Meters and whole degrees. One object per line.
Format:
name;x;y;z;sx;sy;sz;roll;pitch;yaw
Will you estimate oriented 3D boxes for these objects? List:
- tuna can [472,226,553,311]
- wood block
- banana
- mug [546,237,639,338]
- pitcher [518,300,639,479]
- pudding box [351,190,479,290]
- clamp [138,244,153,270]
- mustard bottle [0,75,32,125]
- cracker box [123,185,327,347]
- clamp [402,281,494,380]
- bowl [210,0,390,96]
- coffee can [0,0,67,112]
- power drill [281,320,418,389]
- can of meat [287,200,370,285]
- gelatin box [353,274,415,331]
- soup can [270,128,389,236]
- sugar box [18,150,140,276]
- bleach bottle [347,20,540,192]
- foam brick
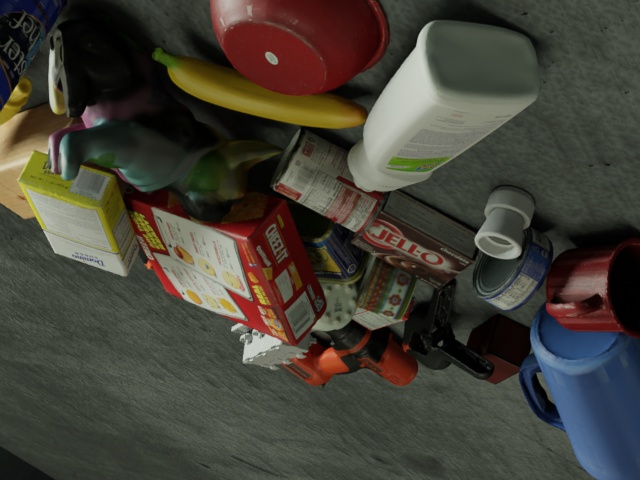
tuna can;0.187;0.025;1.038;0.033;0.086;0.086;29;154;-17
wood block;-0.294;-0.092;1.193;0.207;0.090;0.090;-8;142;46
banana;-0.054;-0.131;0.967;0.198;0.037;0.069;15;-174;0
mug;0.261;0.050;1.003;0.082;0.117;0.093;-7;103;54
pitcher;0.300;0.155;1.155;0.149;0.145;0.242;-30;133;5
pudding box;0.100;-0.001;1.111;0.113;0.039;0.090;26;154;-8
clamp;-0.178;-0.005;1.330;0.164;0.036;0.210;23;153;-5
mustard bottle;-0.367;-0.152;1.129;0.192;0.096;0.058;-3;145;41
cracker box;-0.107;0.009;1.162;0.214;0.072;0.164;19;144;38
clamp;0.138;0.105;1.262;0.172;0.039;0.120;-10;97;66
bowl;-0.028;-0.168;0.874;0.162;0.055;0.162;18;154;9
coffee can;-0.306;-0.186;0.962;0.103;0.140;0.103;18;154;9
power drill;0.014;0.141;1.434;0.184;0.057;0.188;40;150;-26
can of meat;-0.008;0.001;1.183;0.102;0.057;0.084;4;147;34
gelatin box;0.060;0.076;1.302;0.073;0.030;0.089;31;155;-18
soup can;0.011;-0.057;1.042;0.102;0.068;0.069;27;154;-9
sugar box;-0.251;-0.025;1.134;0.093;0.048;0.176;18;159;7
bleach bottle;0.080;-0.095;0.898;0.102;0.068;0.251;2;162;-20
foam brick;0.209;0.131;1.261;0.051;0.053;0.078;26;155;-7
